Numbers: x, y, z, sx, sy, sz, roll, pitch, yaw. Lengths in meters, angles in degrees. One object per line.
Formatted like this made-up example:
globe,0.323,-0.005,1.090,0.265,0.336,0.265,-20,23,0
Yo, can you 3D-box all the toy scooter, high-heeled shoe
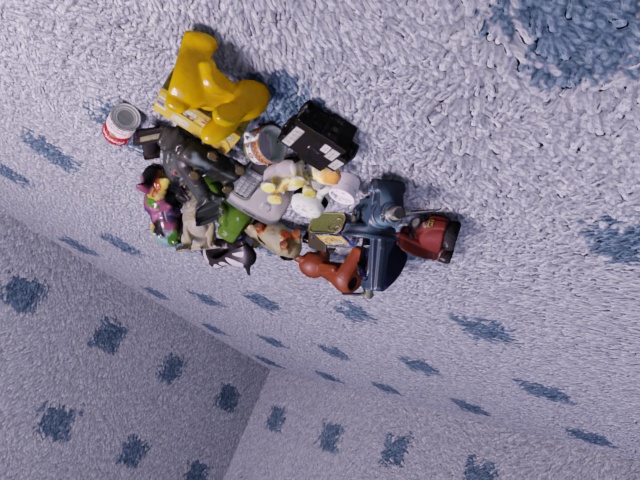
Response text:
toy scooter,0.224,-0.006,1.149,0.135,0.075,0.183,19,162,14
high-heeled shoe,-0.277,0.016,1.519,0.249,0.086,0.145,28,148,24

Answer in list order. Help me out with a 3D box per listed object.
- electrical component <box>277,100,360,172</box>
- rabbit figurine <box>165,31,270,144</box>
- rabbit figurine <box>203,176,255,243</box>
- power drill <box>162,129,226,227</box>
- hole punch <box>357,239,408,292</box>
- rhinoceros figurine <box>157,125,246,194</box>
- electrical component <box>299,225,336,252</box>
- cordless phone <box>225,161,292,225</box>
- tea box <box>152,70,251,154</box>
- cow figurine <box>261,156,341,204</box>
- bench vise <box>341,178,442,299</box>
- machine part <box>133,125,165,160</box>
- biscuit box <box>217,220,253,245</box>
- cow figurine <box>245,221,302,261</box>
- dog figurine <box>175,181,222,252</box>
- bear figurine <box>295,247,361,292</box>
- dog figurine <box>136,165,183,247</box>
electrical component,0.002,-0.183,0.986,0.134,0.058,0.115,31,158,-19
rabbit figurine,-0.167,-0.251,0.913,0.173,0.162,0.122,14,150,-24
rabbit figurine,-0.241,-0.098,1.339,0.170,0.121,0.159,39,153,0
power drill,-0.302,-0.138,1.259,0.207,0.086,0.232,63,156,17
hole punch,0.153,0.057,1.311,0.092,0.116,0.142,2,151,25
rhinoceros figurine,-0.241,-0.172,1.109,0.190,0.073,0.112,26,-157,-33
electrical component,-0.002,-0.005,1.408,0.102,0.045,0.078,10,126,23
cordless phone,-0.116,-0.130,1.208,0.146,0.089,0.184,30,138,-15
tea box,-0.226,-0.250,1.040,0.169,0.068,0.098,31,157,-20
cow figurine,-0.035,-0.138,1.096,0.167,0.098,0.068,-10,143,19
bench vise,0.117,0.002,1.083,0.129,0.240,0.224,6,180,-26
machine part,-0.392,-0.227,1.245,0.039,0.084,0.139,65,163,7
biscuit box,-0.236,-0.040,1.524,0.063,0.059,0.202,17,156,16
cow figurine,-0.130,-0.008,1.450,0.195,0.085,0.127,30,151,28
dog figurine,-0.336,-0.066,1.459,0.121,0.190,0.172,-6,177,-24
bear figurine,0.033,0.066,1.472,0.196,0.132,0.120,28,164,41
dog figurine,-0.430,-0.094,1.457,0.108,0.191,0.219,-13,163,-9
